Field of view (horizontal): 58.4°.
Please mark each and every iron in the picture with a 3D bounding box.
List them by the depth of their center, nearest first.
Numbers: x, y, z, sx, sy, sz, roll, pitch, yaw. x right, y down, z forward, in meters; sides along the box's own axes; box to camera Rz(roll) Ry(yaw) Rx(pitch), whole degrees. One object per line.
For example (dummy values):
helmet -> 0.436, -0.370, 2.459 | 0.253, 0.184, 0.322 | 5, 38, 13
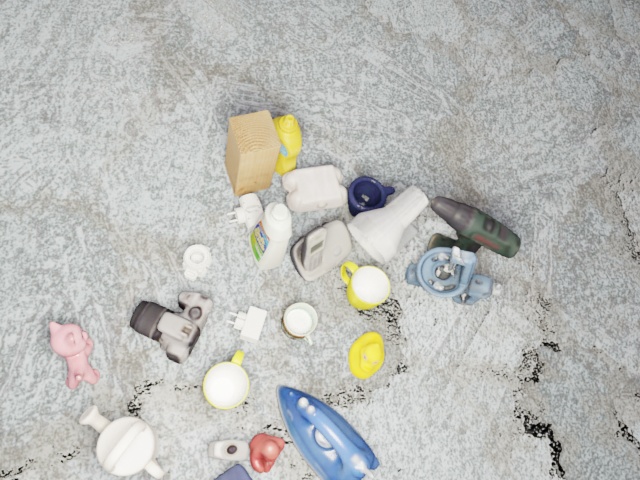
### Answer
iron -> 0.009, 0.380, 1.129 | 0.119, 0.141, 0.258 | -41, 82, -22

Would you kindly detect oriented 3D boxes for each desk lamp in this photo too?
desk lamp -> 0.150, -0.029, 1.276 | 0.203, 0.213, 0.118 | -41, 82, -22

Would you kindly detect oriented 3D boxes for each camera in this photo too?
camera -> -0.305, 0.160, 1.166 | 0.137, 0.100, 0.143 | 25, 66, -2

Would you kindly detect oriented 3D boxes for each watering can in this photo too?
watering can -> -0.353, 0.367, 1.026 | 0.173, 0.194, 0.101 | 18, 67, -5

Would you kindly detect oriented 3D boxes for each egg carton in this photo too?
egg carton -> -0.011, -0.120, 1.354 | 0.150, 0.069, 0.107 | -11, 72, -16

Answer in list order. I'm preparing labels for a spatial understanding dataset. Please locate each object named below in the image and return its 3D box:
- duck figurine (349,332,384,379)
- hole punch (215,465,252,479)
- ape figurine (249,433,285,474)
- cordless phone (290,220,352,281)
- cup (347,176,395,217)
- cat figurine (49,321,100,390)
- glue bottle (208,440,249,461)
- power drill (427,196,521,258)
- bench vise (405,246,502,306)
duck figurine -> 0.108, 0.244, 1.233 | 0.077, 0.086, 0.105 | 27, 66, -1
hole punch -> -0.162, 0.491, 1.077 | 0.101, 0.091, 0.108 | -32, 79, -21
ape figurine -> -0.102, 0.413, 1.119 | 0.078, 0.092, 0.076 | -24, 76, -19
cordless phone -> 0.011, 0.004, 1.249 | 0.148, 0.185, 0.094 | -36, 80, -22
cup -> 0.114, -0.095, 1.358 | 0.118, 0.095, 0.091 | -14, 73, -17
cat figurine -> -0.474, 0.216, 1.099 | 0.067, 0.117, 0.128 | -17, 74, -17
glue bottle -> -0.169, 0.393, 1.068 | 0.078, 0.173, 0.037 | 5, 69, -10
power drill -> 0.326, -0.009, 1.310 | 0.229, 0.208, 0.076 | 21, 67, -4
bench vise -> 0.316, 0.066, 1.273 | 0.207, 0.219, 0.121 | 0, 69, -12
